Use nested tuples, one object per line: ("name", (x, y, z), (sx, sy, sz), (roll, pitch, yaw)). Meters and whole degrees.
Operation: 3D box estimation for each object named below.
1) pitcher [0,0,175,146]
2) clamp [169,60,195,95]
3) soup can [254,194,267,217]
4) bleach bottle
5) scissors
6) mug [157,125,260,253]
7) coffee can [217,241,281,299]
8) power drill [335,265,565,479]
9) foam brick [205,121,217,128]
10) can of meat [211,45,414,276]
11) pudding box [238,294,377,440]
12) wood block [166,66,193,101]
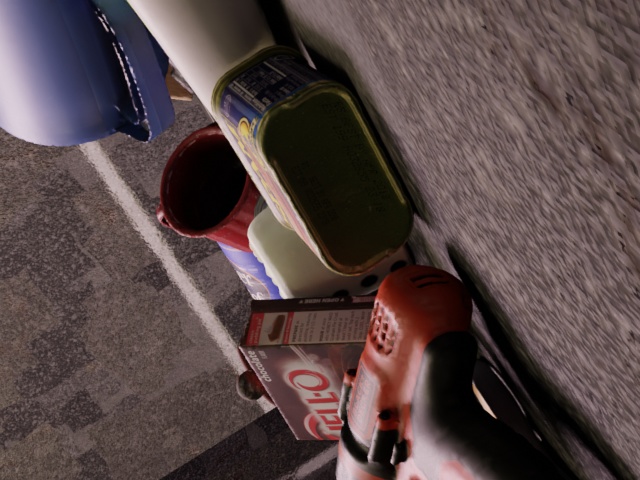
("pitcher", (-0.166, -0.167, 0.636), (0.243, 0.149, 0.145), (87, -175, -63))
("clamp", (-0.091, -0.129, 0.825), (0.210, 0.036, 0.164), (41, 180, -8))
("soup can", (-0.006, 0.001, 0.842), (0.068, 0.068, 0.102), (56, 176, 36))
("bleach bottle", (-0.051, -0.105, 0.597), (0.103, 0.068, 0.250), (65, -177, 39))
("scissors", (0.113, 0.111, 0.538), (0.096, 0.016, 0.202), (59, 177, -3))
("mug", (-0.080, -0.033, 0.878), (0.081, 0.117, 0.093), (25, -132, -54))
("coffee can", (-0.027, 0.015, 0.986), (0.140, 0.103, 0.103), (60, 176, -34))
("power drill", (0.065, 0.130, 0.490), (0.188, 0.057, 0.184), (48, 139, 47))
("foam brick", (-0.082, -0.093, 1.045), (0.051, 0.078, 0.053), (60, 175, -21))
("can of meat", (-0.003, -0.040, 0.533), (0.102, 0.057, 0.084), (59, 174, -26))
("pudding box", (0.014, 0.078, 0.632), (0.113, 0.090, 0.039), (66, -153, -45))
("wood block", (-0.204, -0.180, 0.866), (0.090, 0.205, 0.091), (-126, 46, -54))
